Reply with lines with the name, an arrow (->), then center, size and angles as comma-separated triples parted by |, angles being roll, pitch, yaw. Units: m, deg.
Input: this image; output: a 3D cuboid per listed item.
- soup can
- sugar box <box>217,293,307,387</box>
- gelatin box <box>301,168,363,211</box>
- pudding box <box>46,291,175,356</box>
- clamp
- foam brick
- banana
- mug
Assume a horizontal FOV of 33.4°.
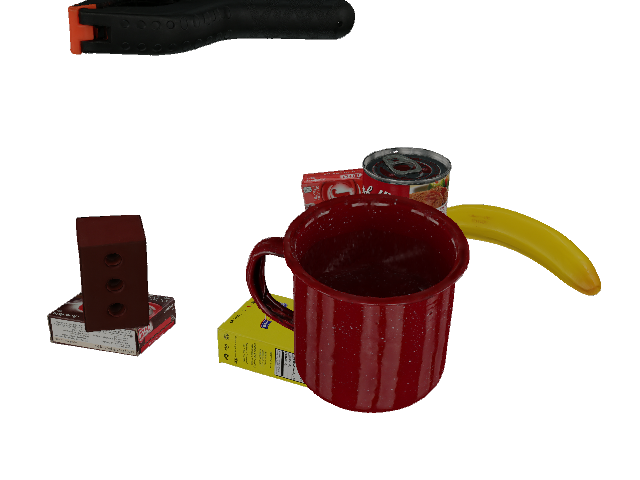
soup can -> 0.066, -0.014, 0.835 | 0.068, 0.102, 0.068 | 0, 27, 0
sugar box -> -0.002, 0.102, 1.036 | 0.176, 0.048, 0.093 | 10, 27, 21
gelatin box -> 0.020, -0.034, 1.191 | 0.073, 0.089, 0.030 | -4, 29, 6
pudding box -> -0.230, 0.088, 1.182 | 0.114, 0.039, 0.090 | 4, 19, 19
clamp -> -0.078, -0.144, 0.666 | 0.171, 0.039, 0.120 | -8, 22, -25
foam brick -> -0.165, 0.025, 0.850 | 0.053, 0.078, 0.051 | -5, 27, -12
banana -> 0.187, 0.002, 1.046 | 0.198, 0.069, 0.037 | 17, -29, 27
mug -> 0.015, 0.032, 0.556 | 0.117, 0.081, 0.093 | 12, 38, 15
